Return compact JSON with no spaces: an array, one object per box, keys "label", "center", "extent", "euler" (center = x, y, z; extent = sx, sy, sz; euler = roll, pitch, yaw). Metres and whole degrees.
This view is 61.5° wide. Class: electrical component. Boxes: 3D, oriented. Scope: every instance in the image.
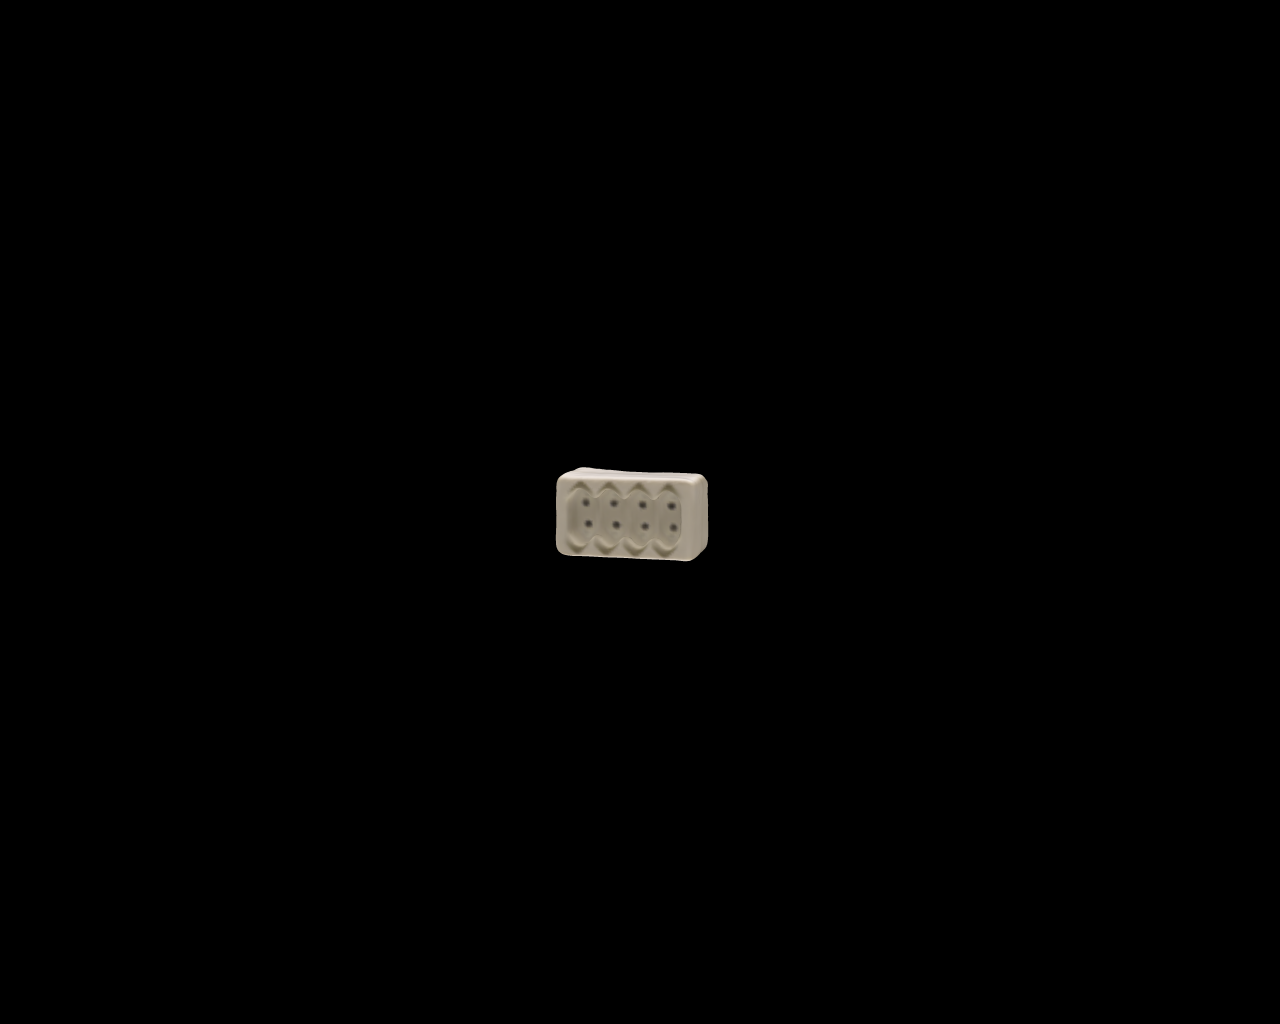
[{"label":"electrical component","center":[0.001,-0.003,0.650],"extent":[0.083,0.047,0.076],"euler":[3,12,16]}]
